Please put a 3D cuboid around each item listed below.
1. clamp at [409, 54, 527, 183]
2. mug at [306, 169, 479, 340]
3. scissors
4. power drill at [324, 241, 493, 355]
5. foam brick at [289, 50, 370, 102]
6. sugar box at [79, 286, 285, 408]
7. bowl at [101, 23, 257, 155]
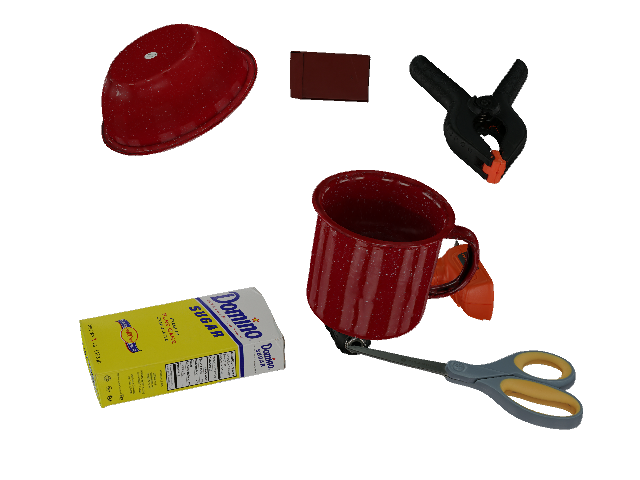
[{"bbox_3d":[0.145,-0.125,1.032,0.120,0.039,0.171,3,44,3],"label":"clamp"},{"bbox_3d":[0.047,0.012,0.707,0.117,0.081,0.093,3,33,-10],"label":"mug"},{"bbox_3d":[0.131,0.105,0.913,0.202,0.016,0.096,21,35,21],"label":"scissors"},{"bbox_3d":[0.089,0.059,1.163,0.187,0.057,0.184,-4,28,-8],"label":"power drill"},{"bbox_3d":[0.010,-0.178,1.162,0.078,0.051,0.053,0,11,-16],"label":"foam brick"},{"bbox_3d":[-0.129,0.097,0.999,0.176,0.048,0.093,-13,34,-15],"label":"sugar box"},{"bbox_3d":[-0.143,-0.151,0.985,0.162,0.162,0.055,0,-44,31],"label":"bowl"}]
